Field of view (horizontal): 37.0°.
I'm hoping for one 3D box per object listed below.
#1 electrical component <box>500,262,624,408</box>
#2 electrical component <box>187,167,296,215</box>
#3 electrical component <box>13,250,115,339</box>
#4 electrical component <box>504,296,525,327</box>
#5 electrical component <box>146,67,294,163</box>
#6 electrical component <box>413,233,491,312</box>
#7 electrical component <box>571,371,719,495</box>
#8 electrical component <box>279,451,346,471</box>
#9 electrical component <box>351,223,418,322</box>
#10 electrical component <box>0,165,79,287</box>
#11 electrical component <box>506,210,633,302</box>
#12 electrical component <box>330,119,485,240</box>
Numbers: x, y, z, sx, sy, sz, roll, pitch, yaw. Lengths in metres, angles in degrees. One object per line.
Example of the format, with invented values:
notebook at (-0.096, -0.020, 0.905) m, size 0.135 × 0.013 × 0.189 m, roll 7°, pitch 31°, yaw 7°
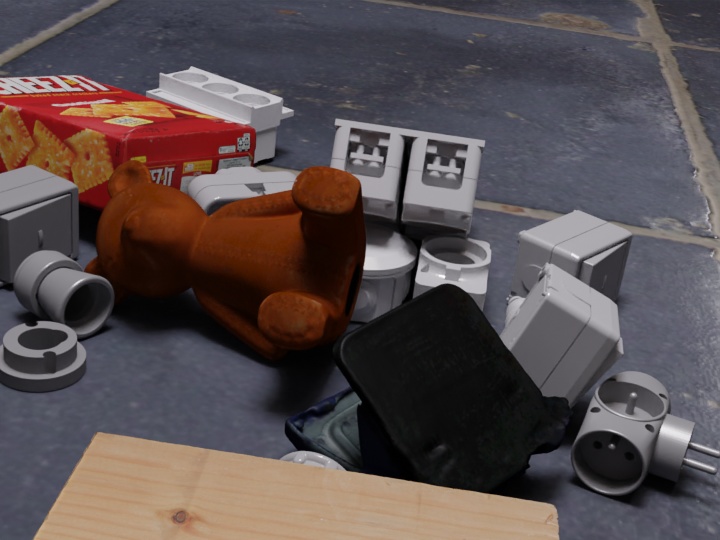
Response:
electrical component at (0.117, 0.056, 0.672) m, size 0.061 × 0.096 × 0.061 m, roll 32°, pitch 21°, yaw 0°
electrical component at (-0.089, -0.047, 0.862) m, size 0.095 × 0.053 × 0.059 m, roll -5°, pitch 28°, yaw -22°
electrical component at (-0.199, 0.015, 0.719) m, size 0.055 × 0.045 × 0.045 m, roll 26°, pitch 32°, yaw 34°
electrical component at (0.120, 0.042, 0.749) m, size 0.040 × 0.040 × 0.078 m, roll 2°, pitch 26°, yaw -11°
electrical component at (-0.137, -0.149, 1.047) m, size 0.121 × 0.063 × 0.079 m, roll 24°, pitch 31°, yaw 30°
electrical component at (0.066, 0.011, 0.781) m, size 0.050 × 0.055 × 0.089 m, roll 9°, pitch 26°, yaw 4°
electrical component at (0.174, 0.101, 0.638) m, size 0.079 × 0.044 × 0.077 m, roll 17°, pitch 28°, yaw 20°
electrical component at (-0.031, 0.125, 0.540) m, size 0.048 × 0.048 × 0.062 m, roll 14°, pitch 34°, yaw 14°
electrical component at (0.000, 0.000, 0.792) m, size 0.080 × 0.051 × 0.080 m, roll 6°, pitch 26°, yaw -3°
electrical component at (-0.246, -0.034, 0.788) m, size 0.061 × 0.061 × 0.096 m, roll 22°, pitch 30°, yaw 29°
electrical component at (0.168, -0.002, 0.826) m, size 0.061 × 0.061 × 0.096 m, roll 27°, pitch 33°, yaw 35°
electrical component at (0.036, -0.062, 0.839) m, size 0.105 × 0.060 × 0.186 m, roll 9°, pitch -3°, yaw 4°
